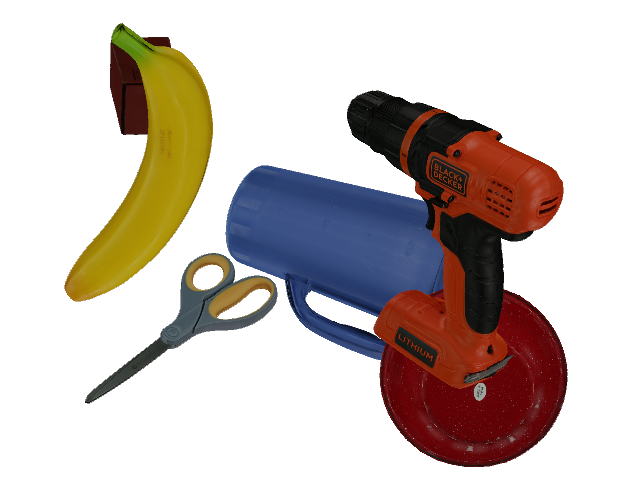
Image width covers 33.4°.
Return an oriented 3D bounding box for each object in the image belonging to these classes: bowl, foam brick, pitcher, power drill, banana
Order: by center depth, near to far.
[{"bbox_3d":[-0.105,-0.039,0.638,0.069,0.198,0.037,10,35,-13],"label":"banana"},{"bbox_3d":[0.082,-0.002,0.767,0.057,0.188,0.185,-22,38,-33],"label":"power drill"},{"bbox_3d":[0.130,0.120,0.898,0.162,0.162,0.055,0,5,4],"label":"bowl"},{"bbox_3d":[-0.151,-0.134,0.919,0.053,0.051,0.078,-4,40,-16],"label":"foam brick"},{"bbox_3d":[0.025,0.012,1.084,0.243,0.145,0.149,17,22,21],"label":"pitcher"}]

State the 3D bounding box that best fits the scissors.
[{"bbox_3d":[-0.133,0.068,0.939,0.201,0.016,0.096,-23,52,-25],"label":"scissors"}]
